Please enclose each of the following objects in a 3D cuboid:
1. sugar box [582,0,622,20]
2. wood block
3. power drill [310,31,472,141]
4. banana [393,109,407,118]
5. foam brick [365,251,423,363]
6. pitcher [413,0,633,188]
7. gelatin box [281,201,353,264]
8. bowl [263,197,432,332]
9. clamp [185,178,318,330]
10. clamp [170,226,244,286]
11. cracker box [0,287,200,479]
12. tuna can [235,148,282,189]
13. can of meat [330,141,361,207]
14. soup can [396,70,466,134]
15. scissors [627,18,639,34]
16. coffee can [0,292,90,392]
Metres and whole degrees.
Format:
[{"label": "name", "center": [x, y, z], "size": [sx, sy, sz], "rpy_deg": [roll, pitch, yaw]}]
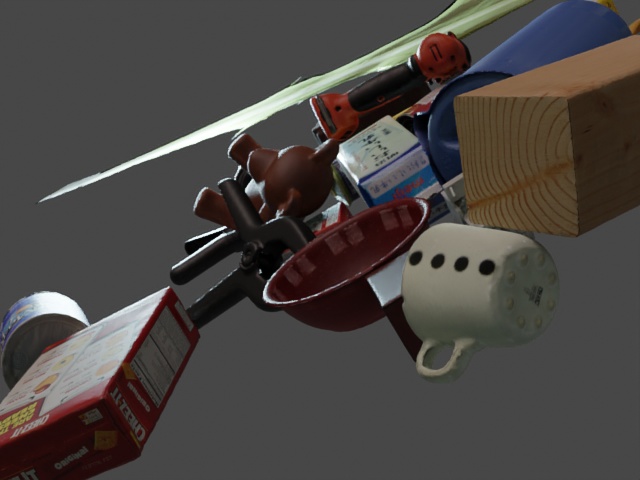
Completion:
[{"label": "sugar box", "center": [0.265, -0.219, 1.245], "size": [0.176, 0.048, 0.094], "rpy_deg": [-44, 19, -27]}, {"label": "wood block", "center": [0.197, -0.078, 0.728], "size": [0.205, 0.090, 0.091], "rpy_deg": [-23, 22, -37]}, {"label": "power drill", "center": [0.090, -0.183, 1.265], "size": [0.188, 0.057, 0.184], "rpy_deg": [-28, -4, 15]}, {"label": "banana", "center": [0.110, -0.139, 1.308], "size": [0.198, 0.037, 0.069], "rpy_deg": [-24, 15, 26]}, {"label": "foam brick", "center": [0.073, 0.045, 0.784], "size": [0.053, 0.051, 0.078], "rpy_deg": [-30, 16, 1]}, {"label": "pitcher", "center": [0.207, -0.124, 0.940], "size": [0.145, 0.149, 0.242], "rpy_deg": [-39, 3, 43]}, {"label": "gelatin box", "center": [-0.007, 0.001, 1.114], "size": [0.089, 0.030, 0.073], "rpy_deg": [-29, 14, 12]}, {"label": "bowl", "center": [0.034, 0.029, 0.899], "size": [0.162, 0.055, 0.162], "rpy_deg": [-29, 16, 9]}, {"label": "clamp", "center": [-0.059, 0.011, 1.054], "size": [0.210, 0.036, 0.164], "rpy_deg": [-4, 71, 48]}, {"label": "clamp", "center": [-0.106, -0.006, 1.312], "size": [0.171, 0.039, 0.120], "rpy_deg": [-27, 21, 2]}, {"label": "cracker box", "center": [-0.214, 0.145, 0.986], "size": [0.164, 0.072, 0.213], "rpy_deg": [-26, 17, 18]}, {"label": "tuna can", "center": [-0.064, -0.070, 1.339], "size": [0.086, 0.086, 0.033], "rpy_deg": [-27, 18, 17]}, {"label": "can of meat", "center": [0.047, -0.089, 1.239], "size": [0.084, 0.057, 0.102], "rpy_deg": [-31, 16, -5]}, {"label": "soup can", "center": [0.141, -0.135, 1.179], "size": [0.102, 0.068, 0.069], "rpy_deg": [-38, 16, -24]}, {"label": "scissors", "center": [0.292, -0.186, 1.146], "size": [0.201, 0.016, 0.096], "rpy_deg": [-40, 16, -27]}, {"label": "coffee can", "center": [-0.298, 0.118, 1.171], "size": [0.102, 0.103, 0.140], "rpy_deg": [-35, 15, -11]}]
